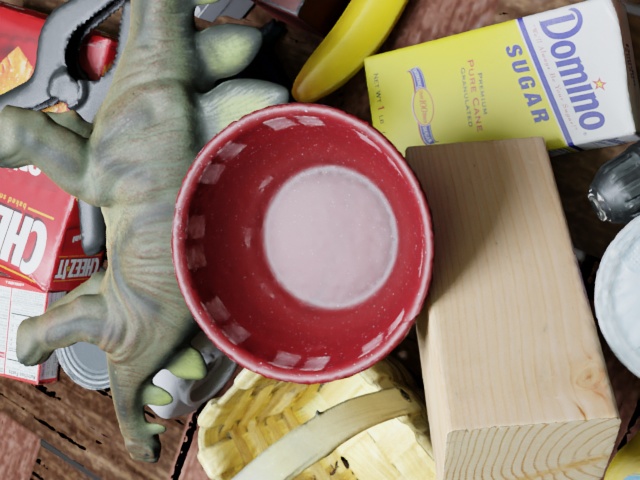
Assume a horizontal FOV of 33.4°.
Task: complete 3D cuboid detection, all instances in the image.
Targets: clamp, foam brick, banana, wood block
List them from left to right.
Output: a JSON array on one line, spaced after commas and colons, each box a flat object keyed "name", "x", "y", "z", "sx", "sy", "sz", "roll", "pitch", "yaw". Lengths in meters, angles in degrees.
[{"name": "clamp", "x": -0.180, "y": -0.103, "z": 0.812, "sx": 0.164, "sy": 0.036, "sz": 0.210, "roll": 41, "pitch": 103, "yaw": 7}, {"name": "foam brick", "x": -0.014, "y": -0.184, "z": 0.771, "sx": 0.053, "sy": 0.078, "sz": 0.051, "roll": 26, "pitch": 95, "yaw": 17}, {"name": "banana", "x": 0.037, "y": -0.185, "z": 0.756, "sx": 0.037, "sy": 0.069, "sz": 0.198, "roll": 45, "pitch": 121, "yaw": 56}, {"name": "wood block", "x": 0.105, "y": 0.043, "z": 0.637, "sx": 0.091, "sy": 0.090, "sz": 0.206, "roll": -4, "pitch": 50, "yaw": 0}]

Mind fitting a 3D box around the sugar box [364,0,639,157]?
[{"name": "sugar box", "x": 0.122, "y": -0.097, "z": 0.721, "sx": 0.176, "sy": 0.048, "sz": 0.093, "roll": -11, "pitch": 84, "yaw": 29}]

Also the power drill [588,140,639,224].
[{"name": "power drill", "x": 0.208, "y": -0.122, "z": 0.636, "sx": 0.184, "sy": 0.057, "sz": 0.188, "roll": -30, "pitch": 82, "yaw": -1}]

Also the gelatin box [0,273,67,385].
[{"name": "gelatin box", "x": -0.261, "y": 0.077, "z": 0.933, "sx": 0.073, "sy": 0.030, "sz": 0.089, "roll": 7, "pitch": 93, "yaw": 26}]

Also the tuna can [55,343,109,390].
[{"name": "tuna can", "x": -0.177, "y": 0.080, "z": 0.886, "sx": 0.086, "sy": 0.033, "sz": 0.086, "roll": 0, "pitch": 90, "yaw": 28}]

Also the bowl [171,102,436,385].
[{"name": "bowl", "x": -0.004, "y": 0.001, "z": 0.629, "sx": 0.162, "sy": 0.055, "sz": 0.162, "roll": 2, "pitch": 95, "yaw": 21}]

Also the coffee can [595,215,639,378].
[{"name": "coffee can", "x": 0.225, "y": 0.030, "z": 0.612, "sx": 0.103, "sy": 0.140, "sz": 0.103, "roll": 0, "pitch": 90, "yaw": 28}]

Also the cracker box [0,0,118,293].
[{"name": "cracker box", "x": -0.245, "y": -0.082, "z": 0.901, "sx": 0.164, "sy": 0.072, "sz": 0.214, "roll": 21, "pitch": 100, "yaw": 26}]

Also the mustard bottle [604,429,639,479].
[{"name": "mustard bottle", "x": 0.225, "y": 0.176, "z": 0.659, "sx": 0.096, "sy": 0.058, "sz": 0.191, "roll": -6, "pitch": 88, "yaw": 27}]
